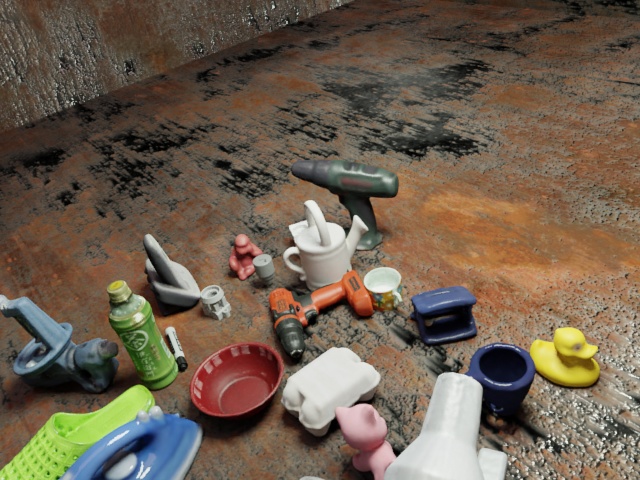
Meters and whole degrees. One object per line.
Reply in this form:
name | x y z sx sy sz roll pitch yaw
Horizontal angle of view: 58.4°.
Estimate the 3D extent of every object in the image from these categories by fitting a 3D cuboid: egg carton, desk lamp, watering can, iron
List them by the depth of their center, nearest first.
desk lamp | 0.157 0.279 0.693 0.117 0.214 0.203 5 38 24
iron | -0.283 0.324 0.831 0.118 0.142 0.259 16 43 35
egg carton | 0.017 0.240 0.921 0.150 0.069 0.107 -31 39 -26
watering can | 0.010 0.003 1.153 0.173 0.194 0.100 -33 39 -27

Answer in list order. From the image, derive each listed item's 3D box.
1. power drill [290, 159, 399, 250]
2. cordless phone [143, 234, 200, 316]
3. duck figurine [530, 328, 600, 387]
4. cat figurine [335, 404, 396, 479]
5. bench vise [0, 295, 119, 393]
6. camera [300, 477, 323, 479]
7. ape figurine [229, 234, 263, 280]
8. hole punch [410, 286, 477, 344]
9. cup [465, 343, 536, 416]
power drill | 0.061 -0.081 1.245 0.229 0.209 0.075 0 36 17
cordless phone | -0.327 0.050 1.200 0.094 0.185 0.147 -26 36 -18
duck figurine | 0.381 0.172 0.890 0.104 0.086 0.078 16 44 35
cat figurine | 0.074 0.284 0.797 0.067 0.118 0.127 -24 36 -17
bench vise | -0.471 0.175 1.035 0.207 0.220 0.121 -14 34 -2
camera | -0.052 0.361 0.741 0.136 0.101 0.143 20 46 38
ape figurine | -0.166 0.029 1.262 0.077 0.092 0.076 -11 34 3
hole punch | 0.216 0.117 1.016 0.108 0.091 0.101 -12 34 1
cup | 0.259 0.220 0.851 0.118 0.095 0.091 -17 35 -7
